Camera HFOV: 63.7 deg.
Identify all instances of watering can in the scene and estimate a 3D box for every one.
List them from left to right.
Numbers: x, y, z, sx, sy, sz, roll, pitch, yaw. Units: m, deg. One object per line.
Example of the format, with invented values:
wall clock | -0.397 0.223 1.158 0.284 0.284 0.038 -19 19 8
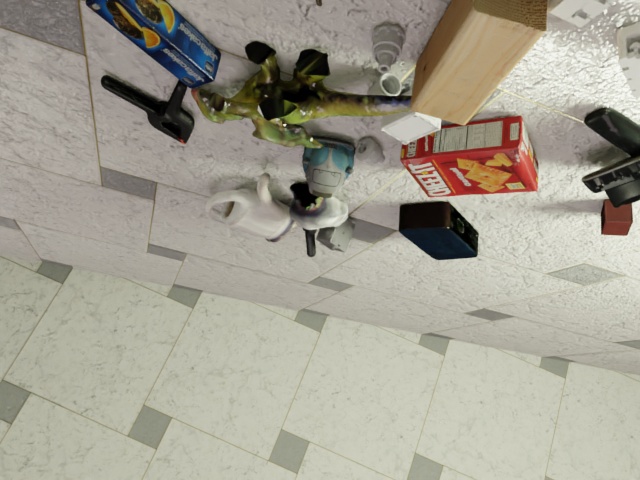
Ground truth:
watering can | -0.150 -0.078 1.300 0.223 0.106 0.345 21 158 -32

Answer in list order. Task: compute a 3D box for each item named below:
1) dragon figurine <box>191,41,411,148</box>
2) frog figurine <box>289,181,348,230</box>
dragon figurine | -0.041 -0.219 0.889 0.411 0.123 0.241 13 172 6
frog figurine | 0.004 -0.063 1.252 0.137 0.126 0.156 -17 140 14
